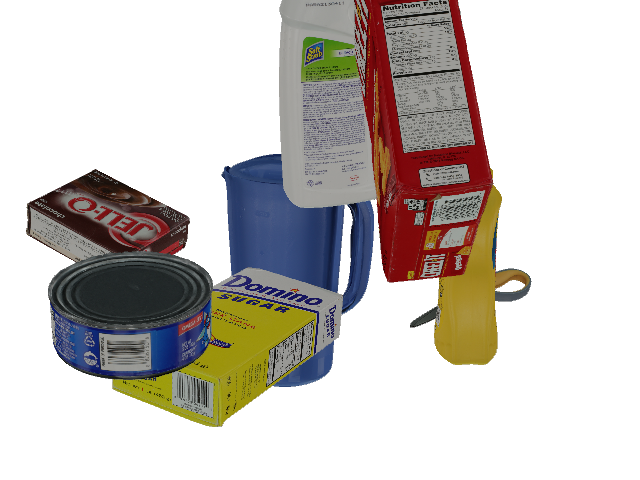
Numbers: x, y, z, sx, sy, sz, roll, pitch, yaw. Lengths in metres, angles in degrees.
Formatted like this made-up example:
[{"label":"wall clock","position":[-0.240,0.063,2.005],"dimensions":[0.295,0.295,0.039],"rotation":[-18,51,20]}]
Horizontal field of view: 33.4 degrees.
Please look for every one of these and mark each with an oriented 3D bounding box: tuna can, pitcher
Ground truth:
[{"label":"tuna can","position":[-0.100,0.039,0.567],"dimensions":[0.086,0.034,0.086],"rotation":[2,25,-1]},{"label":"pitcher","position":[-0.029,0.033,1.163],"dimensions":[0.145,0.243,0.149],"rotation":[-3,18,-12]}]

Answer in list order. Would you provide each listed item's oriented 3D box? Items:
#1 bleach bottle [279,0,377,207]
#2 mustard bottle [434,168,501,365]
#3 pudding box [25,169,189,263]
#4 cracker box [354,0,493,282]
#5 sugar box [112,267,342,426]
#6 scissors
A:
[{"label":"bleach bottle","position":[0.012,-0.156,1.007],"dimensions":[0.102,0.251,0.068],"rotation":[-9,32,-15]},{"label":"mustard bottle","position":[0.133,0.009,0.965],"dimensions":[0.058,0.192,0.096],"rotation":[0,17,4]},{"label":"pudding box","position":[-0.187,-0.012,0.937],"dimensions":[0.114,0.039,0.089],"rotation":[24,33,21]},{"label":"cracker box","position":[0.069,-0.097,0.804],"dimensions":[0.072,0.214,0.164],"rotation":[-6,-23,-2]},{"label":"sugar box","position":[-0.064,0.073,0.799],"dimensions":[0.093,0.048,0.175],"rotation":[16,26,25]},{"label":"scissors","position":[0.157,0.053,1.229],"dimensions":[0.201,0.016,0.096],"rotation":[-10,39,-33]}]
